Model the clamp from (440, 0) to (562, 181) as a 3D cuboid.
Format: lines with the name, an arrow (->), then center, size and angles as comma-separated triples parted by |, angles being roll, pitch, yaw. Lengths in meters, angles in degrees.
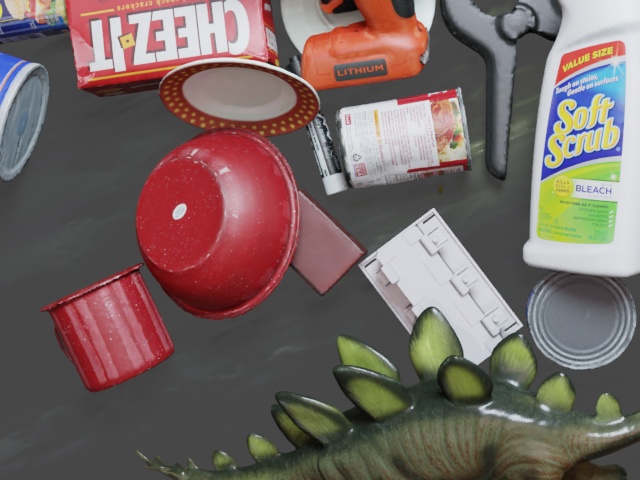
clamp -> 0.171, -0.176, 0.868 | 0.164, 0.036, 0.210 | -26, 91, 7

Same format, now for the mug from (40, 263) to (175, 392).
mug -> -0.182, 0.078, 0.900 | 0.117, 0.093, 0.081 | -21, 95, 38

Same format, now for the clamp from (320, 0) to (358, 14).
clamp -> 0.073, -0.232, 0.834 | 0.120, 0.039, 0.172 | 33, 129, -21

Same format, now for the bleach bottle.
bleach bottle -> 0.207, -0.102, 0.813 | 0.103, 0.067, 0.251 | 8, 108, 38

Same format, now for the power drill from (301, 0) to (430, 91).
power drill -> 0.003, -0.204, 0.801 | 0.184, 0.057, 0.187 | -5, 133, 13

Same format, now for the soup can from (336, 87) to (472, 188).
soup can -> 0.069, -0.082, 0.868 | 0.102, 0.068, 0.068 | -9, 91, 7

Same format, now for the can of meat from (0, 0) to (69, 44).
can of meat -> -0.253, -0.220, 0.906 | 0.084, 0.057, 0.102 | -8, 91, 5

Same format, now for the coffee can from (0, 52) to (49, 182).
coffee can -> -0.311, -0.118, 0.888 | 0.140, 0.103, 0.103 | 18, 94, 1

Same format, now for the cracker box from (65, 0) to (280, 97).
cracker box -> -0.130, -0.237, 0.883 | 0.164, 0.072, 0.214 | -7, 91, 7

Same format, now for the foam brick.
foam brick -> -0.006, 0.001, 0.888 | 0.078, 0.053, 0.051 | 44, 96, 2

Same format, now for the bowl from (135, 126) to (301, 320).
bowl -> -0.096, -0.017, 0.863 | 0.162, 0.055, 0.162 | -5, 81, 32

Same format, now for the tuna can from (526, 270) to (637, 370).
tuna can -> 0.212, 0.062, 0.874 | 0.086, 0.033, 0.086 | 0, 92, 7

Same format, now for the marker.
marker -> -0.003, -0.097, 0.900 | 0.020, 0.020, 0.121 | -18, 90, 7
